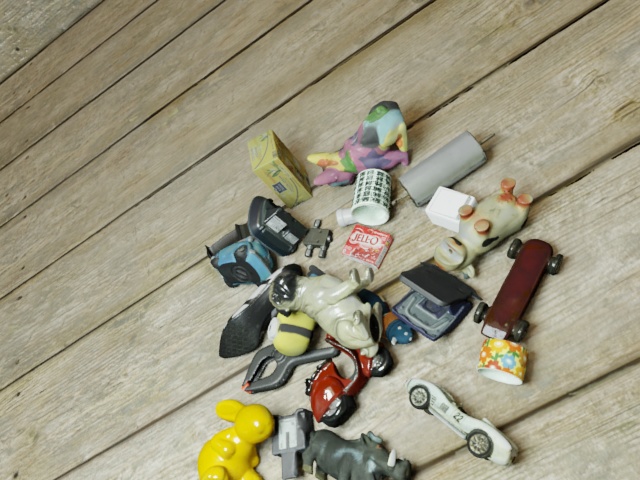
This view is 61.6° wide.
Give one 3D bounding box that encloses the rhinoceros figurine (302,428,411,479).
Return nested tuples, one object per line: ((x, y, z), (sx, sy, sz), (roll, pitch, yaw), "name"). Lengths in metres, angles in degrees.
((0.061, 0.377, 0.909), (0.191, 0.073, 0.112), (5, 56, 35), "rhinoceros figurine")

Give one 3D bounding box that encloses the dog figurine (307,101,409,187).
((0.078, -0.195, 1.166), (0.219, 0.191, 0.108), (-18, 61, 3), "dog figurine")

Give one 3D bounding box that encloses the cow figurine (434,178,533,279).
((0.290, -0.011, 0.976), (0.195, 0.127, 0.086), (-34, 51, -8), "cow figurine")

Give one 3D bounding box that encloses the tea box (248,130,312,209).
((-0.090, -0.161, 1.243), (0.068, 0.169, 0.098), (-26, 51, 16), "tea box")

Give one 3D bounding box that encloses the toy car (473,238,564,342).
((0.339, 0.086, 0.920), (0.089, 0.053, 0.202), (24, 73, 27), "toy car")

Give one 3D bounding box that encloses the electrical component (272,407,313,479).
((-0.047, 0.374, 0.984), (0.075, 0.047, 0.119), (-22, 54, 19), "electrical component")

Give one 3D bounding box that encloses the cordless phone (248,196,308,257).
((-0.124, -0.057, 1.221), (0.089, 0.146, 0.184), (-47, 45, 4), "cordless phone")

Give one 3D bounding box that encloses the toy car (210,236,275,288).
((-0.165, 0.044, 1.223), (0.162, 0.109, 0.103), (-11, 34, 39), "toy car")

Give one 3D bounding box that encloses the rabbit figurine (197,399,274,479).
((-0.142, 0.370, 1.000), (0.173, 0.122, 0.162), (-56, 24, 18), "rabbit figurine")

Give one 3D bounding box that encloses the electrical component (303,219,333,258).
((-0.002, -0.004, 1.194), (0.063, 0.021, 0.094), (1, 63, 31), "electrical component")

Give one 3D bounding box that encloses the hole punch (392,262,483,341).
((0.203, 0.109, 0.967), (0.142, 0.116, 0.092), (32, 122, 41), "hole punch")

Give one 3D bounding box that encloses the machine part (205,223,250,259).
((-0.213, 0.009, 1.303), (0.139, 0.039, 0.084), (-28, 57, 12), "machine part")

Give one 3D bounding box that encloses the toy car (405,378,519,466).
((0.221, 0.285, 0.860), (0.202, 0.073, 0.056), (33, 87, 39), "toy car")

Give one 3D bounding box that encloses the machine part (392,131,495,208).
((0.248, -0.142, 1.092), (0.243, 0.079, 0.079), (-36, 51, 10), "machine part")

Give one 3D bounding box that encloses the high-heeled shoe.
((-0.131, 0.148, 1.166), (0.249, 0.086, 0.145), (-42, 14, 25), "high-heeled shoe")

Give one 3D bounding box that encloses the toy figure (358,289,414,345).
((0.117, 0.147, 1.014), (0.155, 0.057, 0.064), (40, 93, 35), "toy figure")

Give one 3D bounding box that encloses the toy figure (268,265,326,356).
((-0.035, 0.140, 1.060), (0.089, 0.082, 0.180), (17, 62, 31), "toy figure")

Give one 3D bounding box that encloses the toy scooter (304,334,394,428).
((0.034, 0.240, 0.988), (0.135, 0.075, 0.184), (41, 86, 27), "toy scooter")

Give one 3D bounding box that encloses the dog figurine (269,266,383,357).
((0.006, 0.135, 0.974), (0.191, 0.121, 0.172), (-14, 73, 24), "dog figurine")
